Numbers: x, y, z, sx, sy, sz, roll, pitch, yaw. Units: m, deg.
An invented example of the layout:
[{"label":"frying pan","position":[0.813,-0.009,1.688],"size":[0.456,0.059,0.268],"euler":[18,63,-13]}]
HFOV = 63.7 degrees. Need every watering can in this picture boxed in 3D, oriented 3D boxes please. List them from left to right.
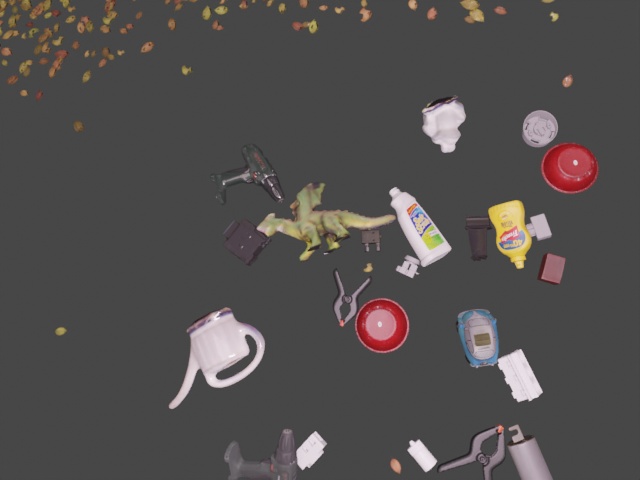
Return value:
[{"label":"watering can","position":[-0.337,0.345,1.555],"size":[0.347,0.227,0.103],"euler":[-28,-17,3]}]

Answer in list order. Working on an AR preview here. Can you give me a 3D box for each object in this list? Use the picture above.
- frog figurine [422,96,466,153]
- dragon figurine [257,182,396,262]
[{"label":"frog figurine","position":[0.393,-0.359,1.609],"size":[0.138,0.157,0.124],"euler":[-27,20,-5]},{"label":"dragon figurine","position":[0.005,-0.081,1.604],"size":[0.410,0.247,0.120],"euler":[-21,-24,0]}]
